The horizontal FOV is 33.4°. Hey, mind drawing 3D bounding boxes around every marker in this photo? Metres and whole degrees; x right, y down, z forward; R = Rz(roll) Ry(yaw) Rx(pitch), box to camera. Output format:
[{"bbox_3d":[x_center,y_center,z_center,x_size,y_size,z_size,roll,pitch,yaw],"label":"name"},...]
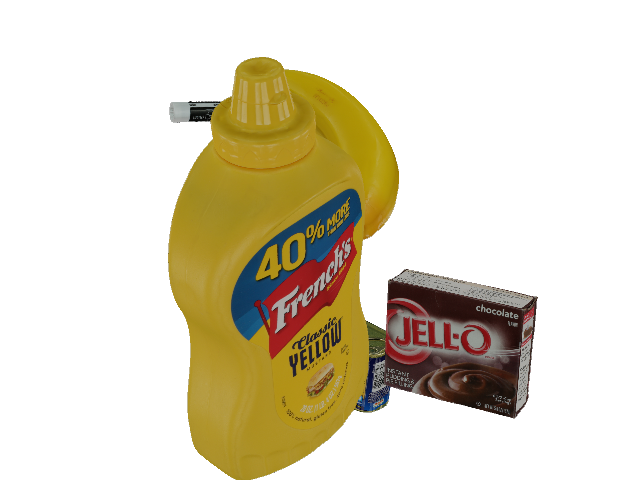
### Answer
[{"bbox_3d":[-0.080,-0.121,0.997,0.121,0.020,0.020,-4,1,-21],"label":"marker"}]

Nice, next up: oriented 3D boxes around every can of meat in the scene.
[{"bbox_3d":[0.038,0.141,1.236,0.102,0.084,0.057,25,32,36],"label":"can of meat"}]

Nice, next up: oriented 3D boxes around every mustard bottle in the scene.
[{"bbox_3d":[-0.020,0.010,0.458,0.058,0.192,0.096,30,48,34],"label":"mustard bottle"}]

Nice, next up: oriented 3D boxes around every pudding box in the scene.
[{"bbox_3d":[0.106,0.077,0.821,0.114,0.090,0.039,10,22,25],"label":"pudding box"}]

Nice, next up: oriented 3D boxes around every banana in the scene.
[{"bbox_3d":[0.010,-0.060,0.677,0.069,0.037,0.198,-14,39,-18],"label":"banana"}]
